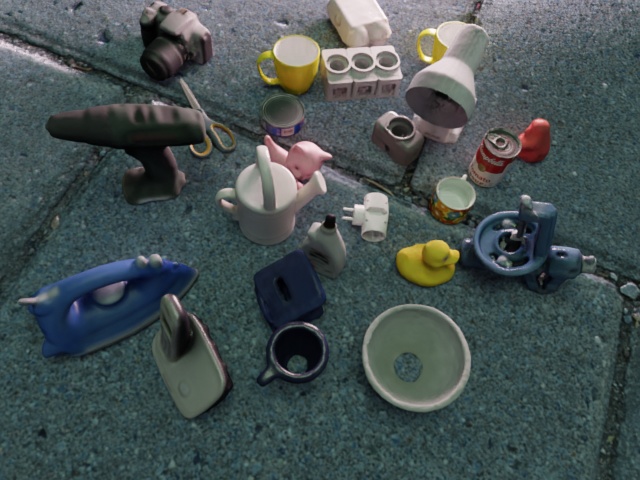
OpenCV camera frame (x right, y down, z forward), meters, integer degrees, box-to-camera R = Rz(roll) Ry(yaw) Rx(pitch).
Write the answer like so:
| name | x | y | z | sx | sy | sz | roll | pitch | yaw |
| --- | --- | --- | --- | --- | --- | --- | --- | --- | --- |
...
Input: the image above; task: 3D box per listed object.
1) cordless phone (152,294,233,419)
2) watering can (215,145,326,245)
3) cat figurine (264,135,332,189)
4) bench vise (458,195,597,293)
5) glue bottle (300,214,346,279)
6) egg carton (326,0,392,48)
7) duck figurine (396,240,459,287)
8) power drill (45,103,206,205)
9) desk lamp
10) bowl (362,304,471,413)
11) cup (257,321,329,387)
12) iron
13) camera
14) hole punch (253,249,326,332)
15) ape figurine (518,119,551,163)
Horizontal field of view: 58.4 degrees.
| name | x | y | z | sx | sy | sz | roll | pitch | yaw |
| --- | --- | --- | --- | --- | --- | --- | --- | --- | --- |
| cordless phone | -0.188 | 0.162 | 0.808 | 0.094 | 0.185 | 0.147 | -29 | 69 | -18 |
| watering can | -0.080 | -0.081 | 0.937 | 0.173 | 0.194 | 0.100 | -26 | 68 | -17 |
| cat figurine | -0.046 | -0.145 | 1.016 | 0.127 | 0.118 | 0.067 | 28 | 64 | 9 |
| bench vise | 0.349 | -0.004 | 0.923 | 0.207 | 0.220 | 0.121 | -1 | 63 | -6 |
| glue bottle | 0.008 | 0.003 | 0.914 | 0.078 | 0.173 | 0.037 | 24 | 63 | 7 |
| egg carton | 0.080 | -0.468 | 1.220 | 0.107 | 0.069 | 0.150 | -20 | 66 | -15 |
| duck figurine | 0.184 | 0.030 | 0.966 | 0.104 | 0.086 | 0.077 | 8 | 62 | -1 |
| power drill | -0.299 | -0.145 | 0.941 | 0.230 | 0.208 | 0.075 | -12 | 64 | -11 |
| desk lamp | 0.235 | -0.275 | 1.055 | 0.118 | 0.213 | 0.203 | 26 | 64 | 9 |
| bowl | 0.142 | 0.189 | 0.887 | 0.167 | 0.075 | 0.167 | 2 | 63 | -4 |
| cup | -0.045 | 0.187 | 0.859 | 0.118 | 0.095 | 0.091 | -37 | 71 | -21 |
| iron | -0.313 | 0.072 | 0.866 | 0.259 | 0.141 | 0.118 | -24 | 67 | -16 |
| camera | -0.304 | -0.392 | 1.128 | 0.143 | 0.101 | 0.137 | 29 | 64 | 10 |
| hole punch | -0.050 | 0.085 | 0.913 | 0.101 | 0.091 | 0.108 | -21 | 67 | -15 |
| ape figurine | 0.413 | -0.198 | 1.100 | 0.078 | 0.092 | 0.076 | -20 | 66 | -14 |
